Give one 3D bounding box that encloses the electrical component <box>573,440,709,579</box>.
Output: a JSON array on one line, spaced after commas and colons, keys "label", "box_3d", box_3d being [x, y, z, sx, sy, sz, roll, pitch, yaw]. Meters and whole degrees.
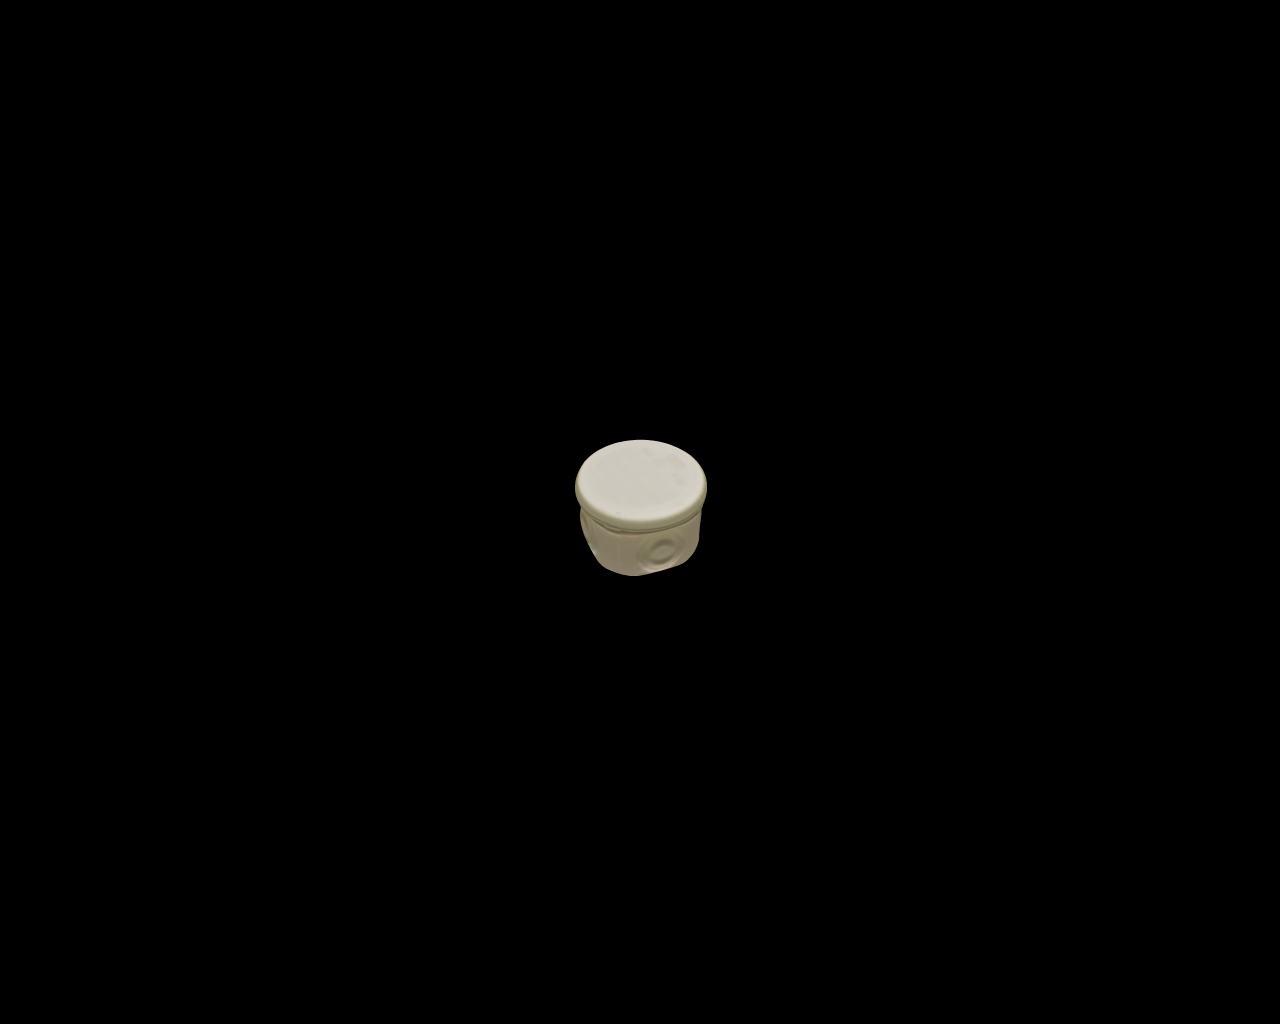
[{"label": "electrical component", "box_3d": [0.001, -0.003, 0.650, 0.080, 0.050, 0.080, 0, 42, 0]}]
